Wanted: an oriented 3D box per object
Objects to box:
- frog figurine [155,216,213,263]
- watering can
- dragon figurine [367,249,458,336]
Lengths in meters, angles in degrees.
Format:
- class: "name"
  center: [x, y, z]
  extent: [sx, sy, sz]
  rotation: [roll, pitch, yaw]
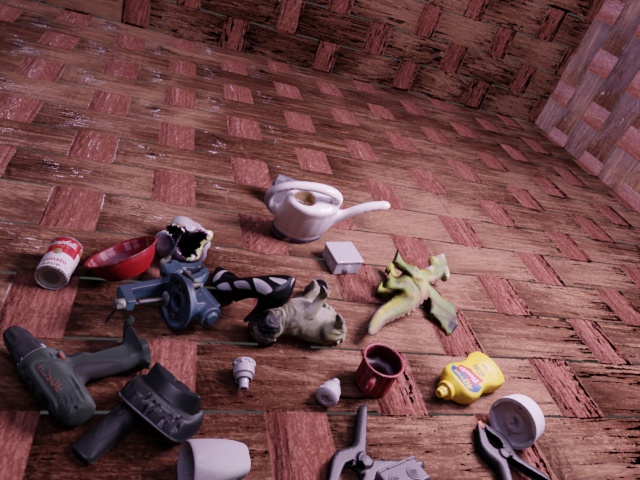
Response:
- class: "frog figurine"
  center: [-0.346, 0.003, 1.284]
  extent: [0.138, 0.122, 0.159]
  rotation: [-11, 8, -27]
- class: "watering can"
  center: [0.004, -0.073, 1.452]
  extent: [0.347, 0.219, 0.106]
  rotation: [10, 53, -17]
- class: "dragon figurine"
  center: [0.268, 0.161, 1.370]
  extent: [0.243, 0.119, 0.420]
  rotation: [30, 42, -1]
